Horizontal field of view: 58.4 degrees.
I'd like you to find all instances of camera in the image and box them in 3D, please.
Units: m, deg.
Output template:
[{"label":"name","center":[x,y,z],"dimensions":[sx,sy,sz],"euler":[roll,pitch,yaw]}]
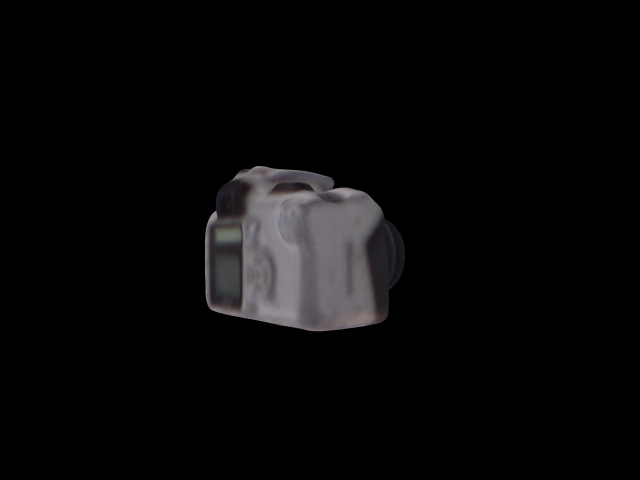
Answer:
[{"label":"camera","center":[0.004,0.001,0.400],"dimensions":[0.137,0.101,0.142],"euler":[0,0,-37]}]
